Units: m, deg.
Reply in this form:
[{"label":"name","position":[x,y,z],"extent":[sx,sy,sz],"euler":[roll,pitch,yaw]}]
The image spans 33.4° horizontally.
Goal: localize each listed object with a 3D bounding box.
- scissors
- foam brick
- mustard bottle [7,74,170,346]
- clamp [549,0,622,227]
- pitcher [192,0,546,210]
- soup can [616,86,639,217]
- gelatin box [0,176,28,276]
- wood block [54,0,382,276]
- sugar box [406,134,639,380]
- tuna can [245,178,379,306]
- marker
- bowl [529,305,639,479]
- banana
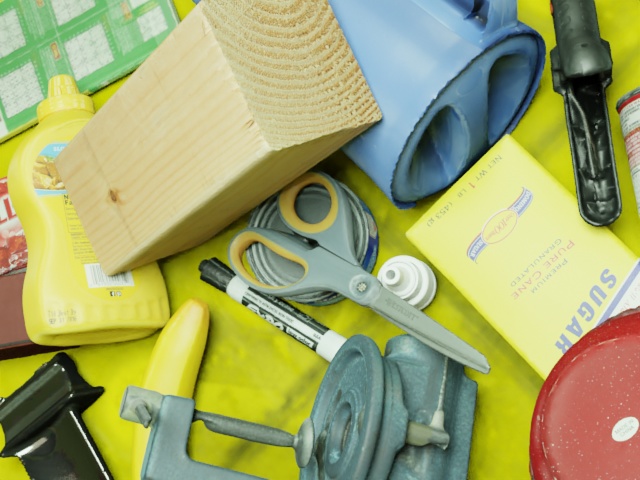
[{"label":"scissors","position":[0.029,0.011,0.646],"extent":[0.202,0.016,0.096],"euler":[13,75,35]},{"label":"foam brick","position":[-0.219,0.056,0.764],"extent":[0.078,0.053,0.051],"euler":[-11,77,15]},{"label":"mustard bottle","position":[-0.166,-0.025,0.740],"extent":[0.058,0.096,0.191],"euler":[-31,66,51]},{"label":"clamp","position":[0.154,-0.106,0.629],"extent":[0.039,0.120,0.171],"euler":[-5,51,7]},{"label":"pitcher","position":[0.017,-0.149,0.679],"extent":[0.243,0.144,0.149],"euler":[44,98,23]},{"label":"soup can","position":[0.218,-0.040,0.627],"extent":[0.068,0.068,0.102],"euler":[-12,76,16]},{"label":"gelatin box","position":[-0.222,-0.011,0.788],"extent":[0.089,0.030,0.073],"euler":[-17,75,14]},{"label":"wood block","position":[-0.071,-0.062,0.649],"extent":[0.207,0.090,0.091],"euler":[-31,83,49]},{"label":"sugar box","position":[0.146,0.029,0.652],"extent":[0.093,0.048,0.176],"euler":[-46,69,6]},{"label":"tuna can","position":[-0.005,0.001,0.712],"extent":[0.086,0.033,0.086],"euler":[-3,79,18]},{"label":"marker","position":[-0.034,0.046,0.722],"extent":[0.121,0.020,0.020],"euler":[30,90,21]},{"label":"bowl","position":[0.168,0.100,0.548],"extent":[0.162,0.055,0.162],"euler":[-19,59,34]},{"label":"banana","position":[-0.096,0.140,0.714],"extent":[0.070,0.037,0.198],"euler":[-11,77,21]}]
